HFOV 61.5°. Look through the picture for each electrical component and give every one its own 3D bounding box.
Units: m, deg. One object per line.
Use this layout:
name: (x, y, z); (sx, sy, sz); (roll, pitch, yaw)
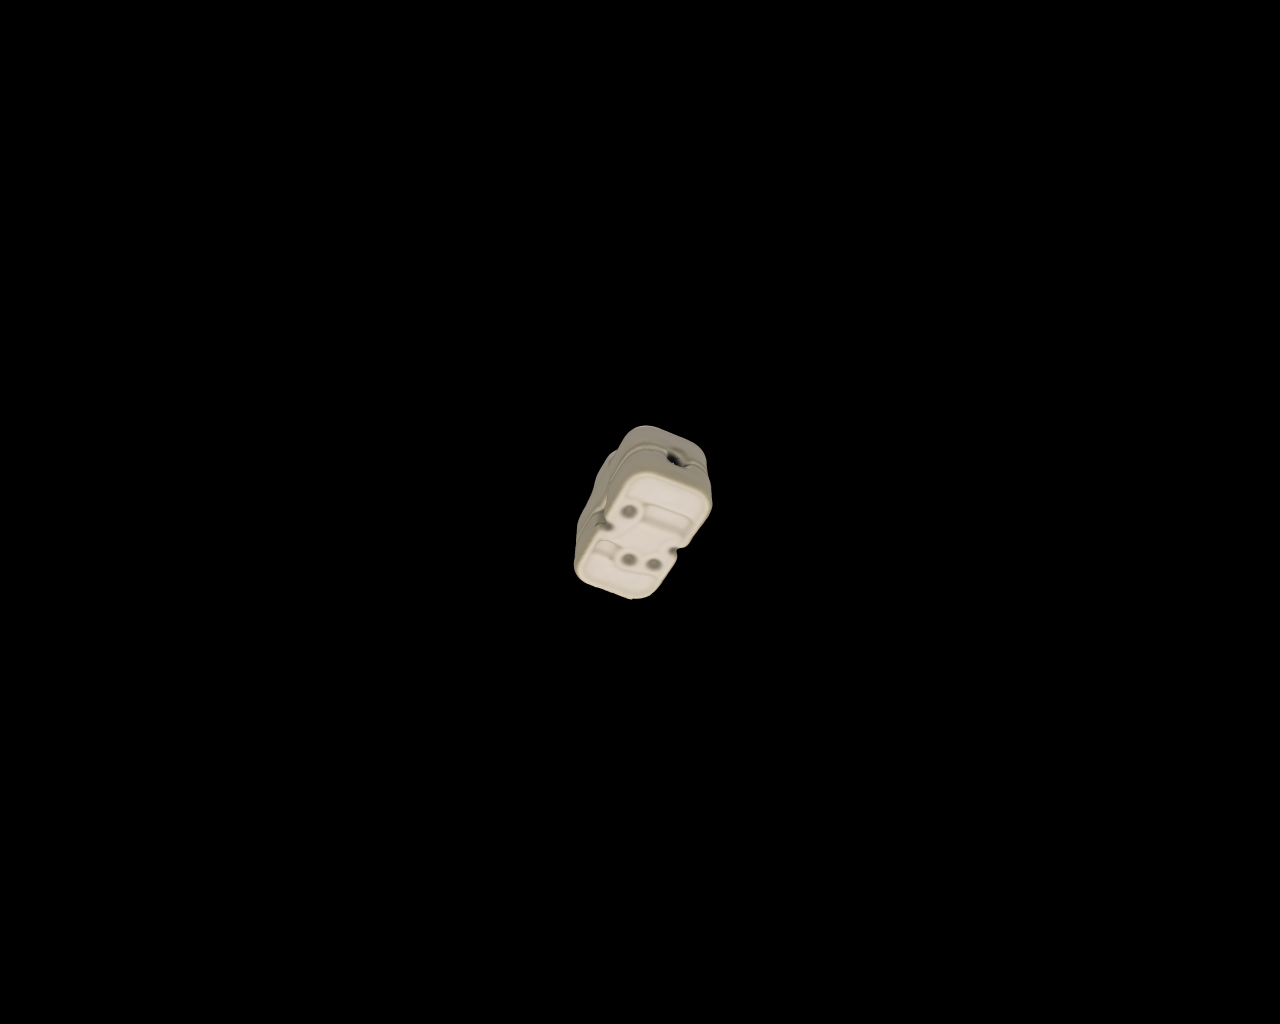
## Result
electrical component: (0.001, -0.003, 0.650); (0.054, 0.095, 0.059); (21, 36, -16)
